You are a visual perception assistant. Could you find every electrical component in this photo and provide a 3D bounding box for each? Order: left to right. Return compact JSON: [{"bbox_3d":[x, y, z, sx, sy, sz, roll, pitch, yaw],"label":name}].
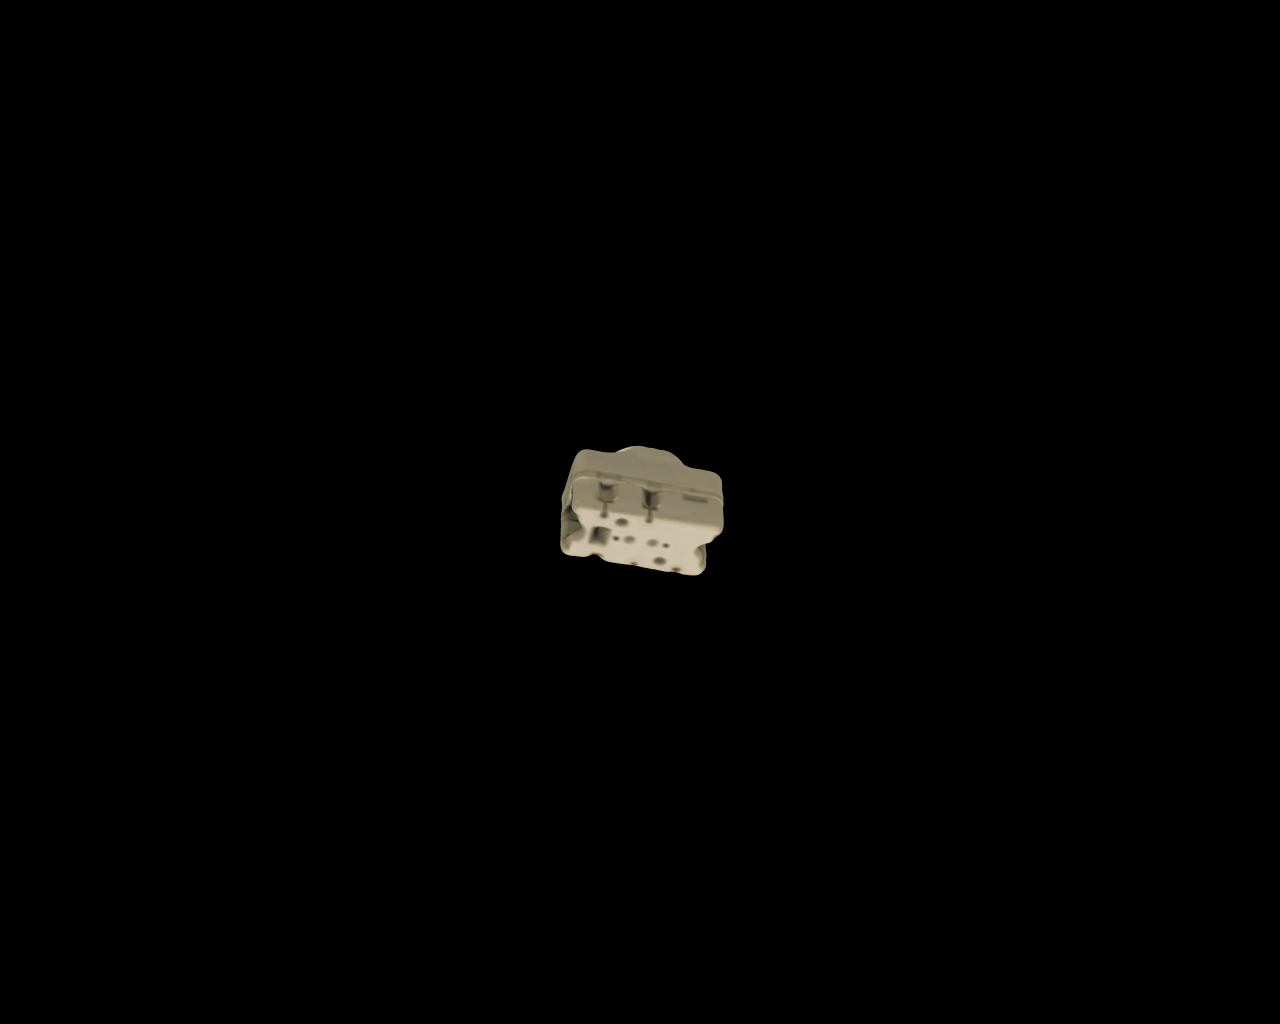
[{"bbox_3d":[0.001,-0.003,0.650,0.089,0.056,0.050,10,-43,-11],"label":"electrical component"}]
